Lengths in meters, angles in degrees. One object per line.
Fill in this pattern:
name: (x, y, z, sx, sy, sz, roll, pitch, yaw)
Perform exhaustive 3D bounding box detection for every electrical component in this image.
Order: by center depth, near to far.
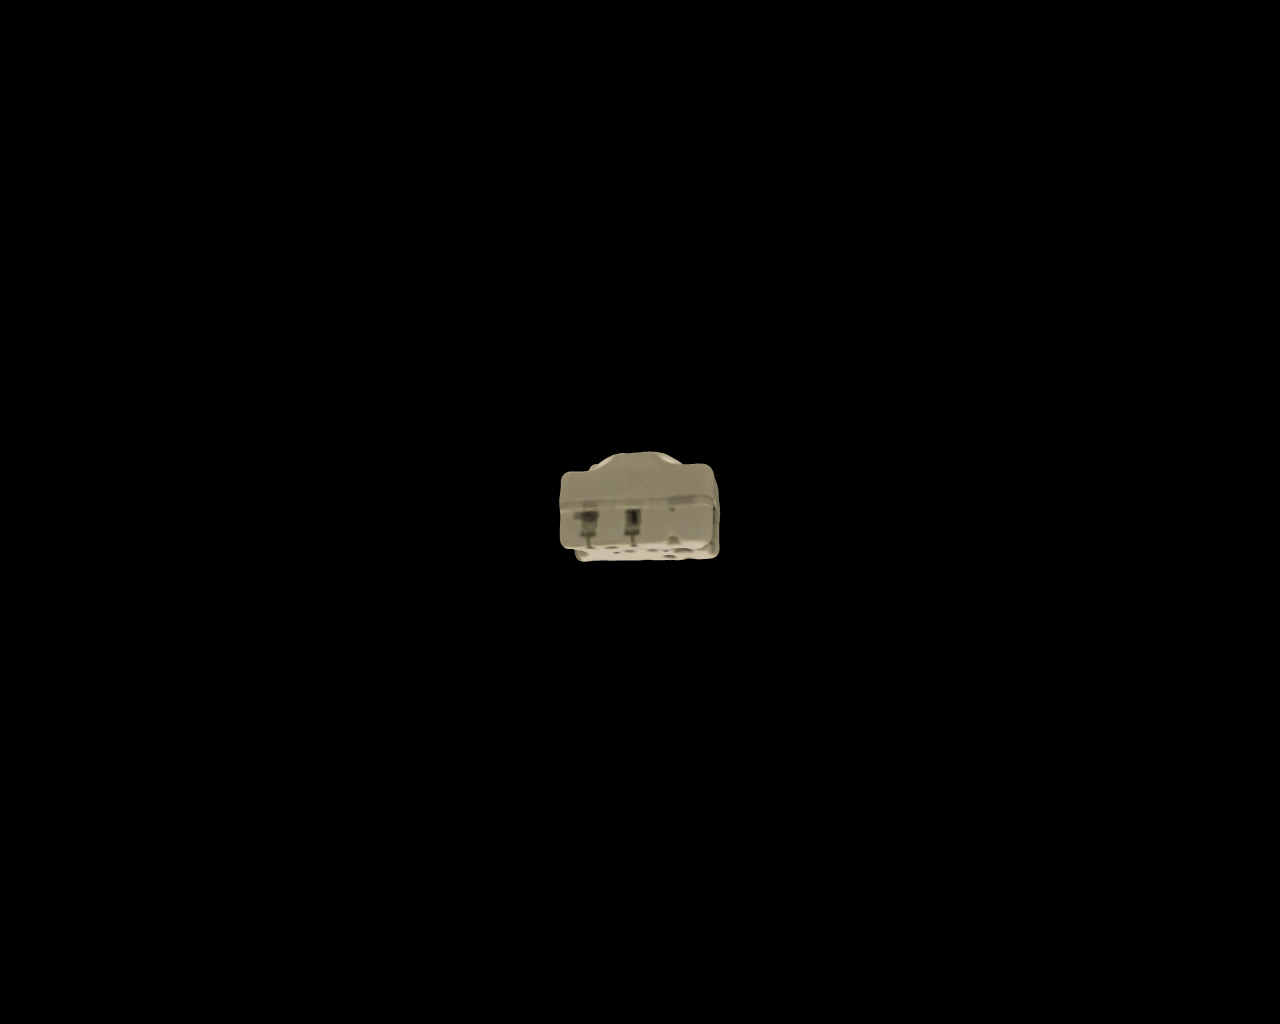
electrical component: (0.001, -0.003, 0.650, 0.089, 0.056, 0.050, -3, -15, 9)
